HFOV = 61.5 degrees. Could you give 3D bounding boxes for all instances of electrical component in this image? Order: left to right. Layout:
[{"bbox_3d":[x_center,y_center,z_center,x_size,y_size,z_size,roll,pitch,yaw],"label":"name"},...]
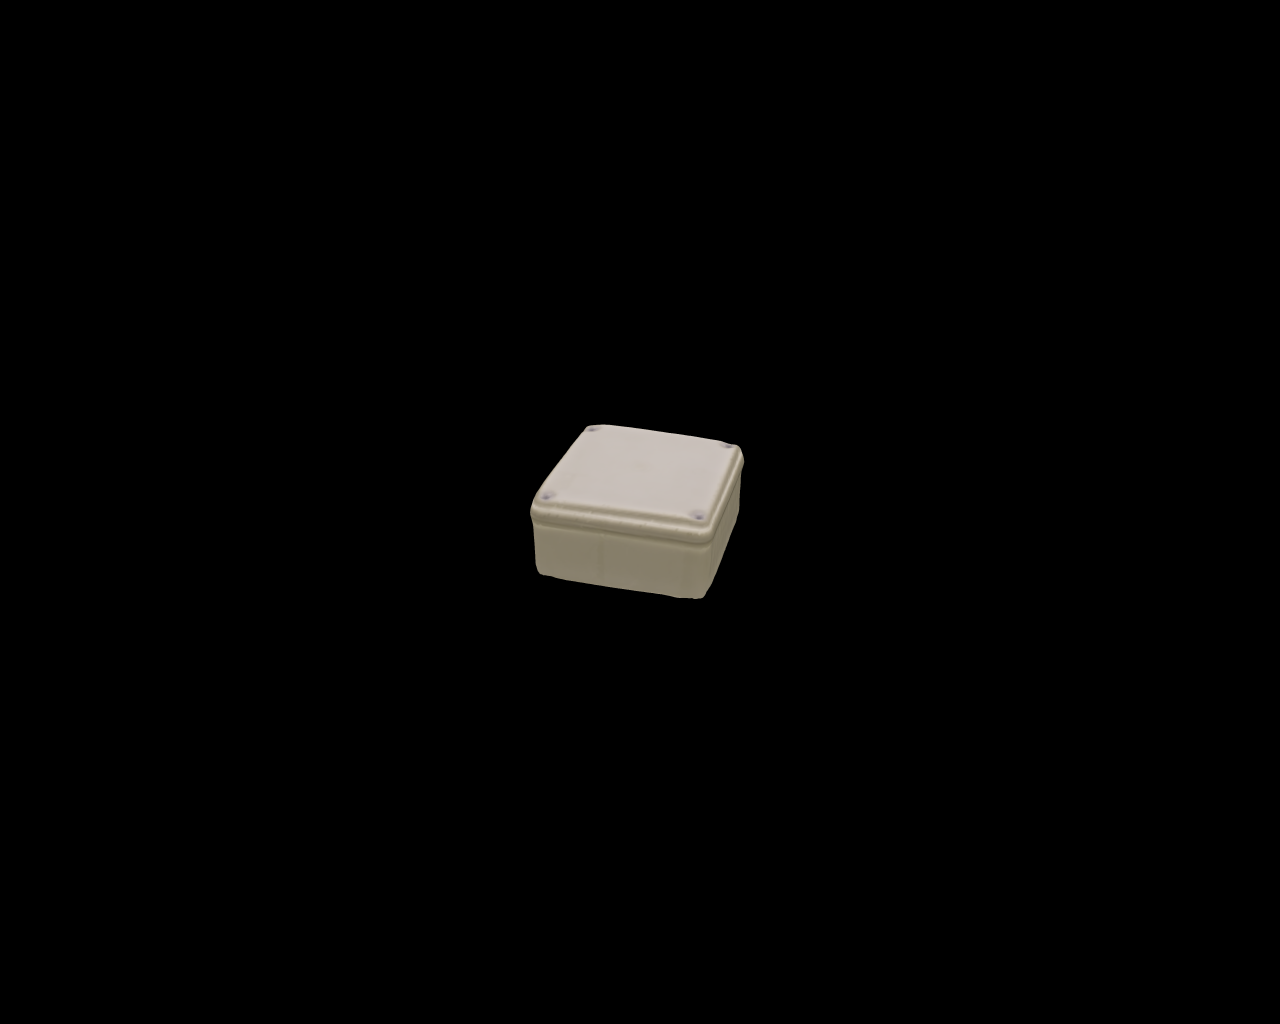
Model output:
[{"bbox_3d":[0.001,-0.003,0.650,0.109,0.056,0.109,8,32,14],"label":"electrical component"}]
